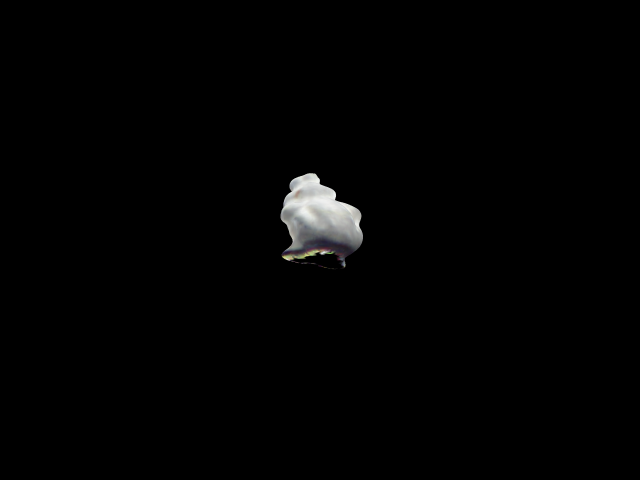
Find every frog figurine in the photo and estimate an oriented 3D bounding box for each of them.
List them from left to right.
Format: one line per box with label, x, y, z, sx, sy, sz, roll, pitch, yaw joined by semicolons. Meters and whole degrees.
frog figurine;0.003;-0.043;0.850;0.137;0.162;0.121;4;-19;-11
